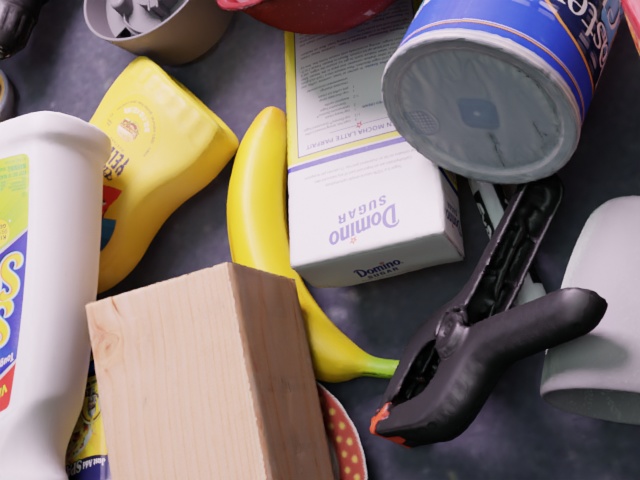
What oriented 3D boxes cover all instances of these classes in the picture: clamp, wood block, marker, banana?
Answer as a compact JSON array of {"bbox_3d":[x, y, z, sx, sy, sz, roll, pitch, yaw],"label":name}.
[{"bbox_3d":[0.084,0.043,0.567,0.172,0.039,0.120,-47,17,36],"label":"clamp"},{"bbox_3d":[-0.049,0.127,0.566,0.091,0.090,0.206,-17,76,20],"label":"wood block"},{"bbox_3d":[0.102,-0.012,0.610,0.020,0.020,0.121,-24,67,16],"label":"marker"},{"bbox_3d":[-0.020,0.010,0.651,0.069,0.037,0.198,-19,69,-13],"label":"banana"}]

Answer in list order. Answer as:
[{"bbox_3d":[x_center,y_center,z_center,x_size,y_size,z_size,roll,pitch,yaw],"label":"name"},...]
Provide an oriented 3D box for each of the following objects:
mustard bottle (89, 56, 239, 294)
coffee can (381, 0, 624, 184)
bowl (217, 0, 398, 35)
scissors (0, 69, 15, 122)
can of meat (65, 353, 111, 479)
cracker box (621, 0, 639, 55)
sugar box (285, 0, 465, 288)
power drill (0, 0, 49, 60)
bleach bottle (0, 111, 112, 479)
[{"bbox_3d":[-0.146,-0.022,0.700,0.191,0.058,0.096,-49,62,5],"label":"mustard bottle"},{"bbox_3d":[0.105,-0.115,0.565,0.103,0.103,0.140,11,56,26],"label":"coffee can"},{"bbox_3d":[0.019,-0.168,0.609,0.162,0.055,0.162,-32,29,20],"label":"bowl"},{"bbox_3d":[-0.237,-0.054,0.755,0.096,0.016,0.202,-37,60,-7],"label":"scissors"},{"bbox_3d":[-0.130,0.117,0.643,0.102,0.057,0.084,-22,64,40],"label":"can of meat"},{"bbox_3d":[0.220,-0.010,0.478,0.072,0.164,0.214,-26,67,17],"label":"cracker box"},{"bbox_3d":[0.029,-0.063,0.629,0.093,0.048,0.176,-13,63,21],"label":"sugar box"},{"bbox_3d":[-0.167,-0.223,0.725,0.188,0.057,0.184,-10,62,47],"label":"power drill"},{"bbox_3d":[-0.170,0.059,0.616,0.103,0.068,0.251,-14,71,28],"label":"bleach bottle"}]
